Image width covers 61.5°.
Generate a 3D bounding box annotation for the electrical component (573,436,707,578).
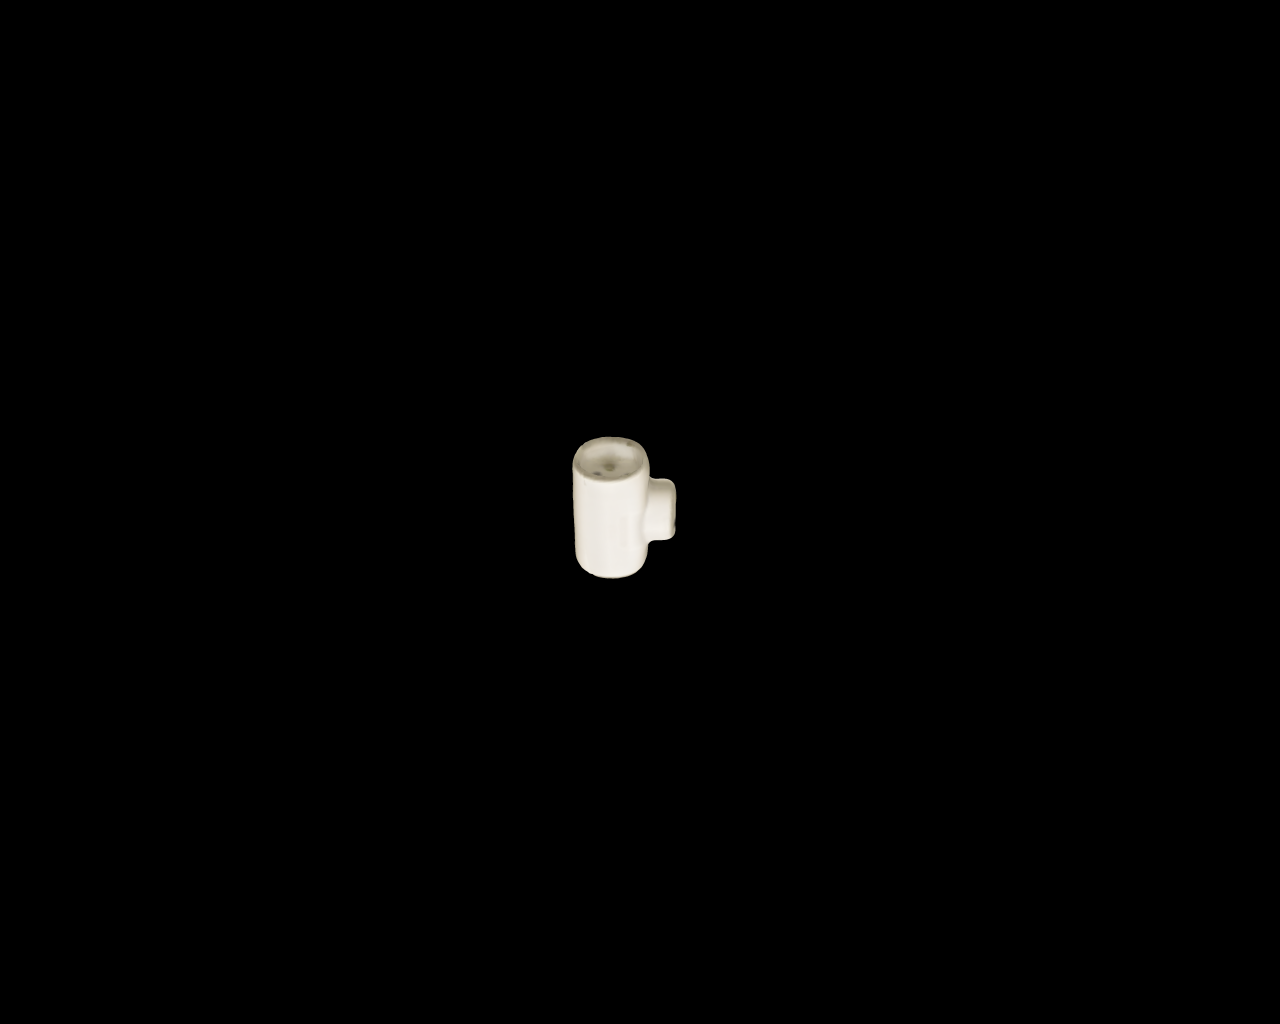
[{"bbox_3d":[0.001,-0.003,0.650,0.079,0.077,0.043,0,40,0],"label":"electrical component"}]
